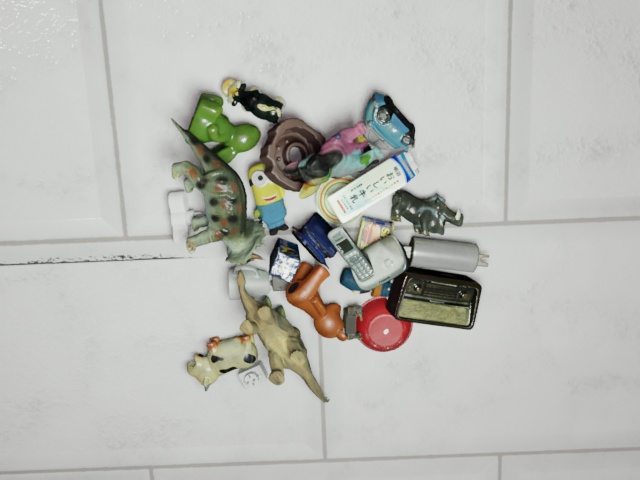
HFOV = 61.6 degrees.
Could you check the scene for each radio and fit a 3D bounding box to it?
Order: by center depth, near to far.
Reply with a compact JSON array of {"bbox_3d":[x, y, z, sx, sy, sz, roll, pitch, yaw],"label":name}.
[{"bbox_3d":[0.297,0.148,1.388,0.229,0.073,0.131,9,101,-17],"label":"radio"}]

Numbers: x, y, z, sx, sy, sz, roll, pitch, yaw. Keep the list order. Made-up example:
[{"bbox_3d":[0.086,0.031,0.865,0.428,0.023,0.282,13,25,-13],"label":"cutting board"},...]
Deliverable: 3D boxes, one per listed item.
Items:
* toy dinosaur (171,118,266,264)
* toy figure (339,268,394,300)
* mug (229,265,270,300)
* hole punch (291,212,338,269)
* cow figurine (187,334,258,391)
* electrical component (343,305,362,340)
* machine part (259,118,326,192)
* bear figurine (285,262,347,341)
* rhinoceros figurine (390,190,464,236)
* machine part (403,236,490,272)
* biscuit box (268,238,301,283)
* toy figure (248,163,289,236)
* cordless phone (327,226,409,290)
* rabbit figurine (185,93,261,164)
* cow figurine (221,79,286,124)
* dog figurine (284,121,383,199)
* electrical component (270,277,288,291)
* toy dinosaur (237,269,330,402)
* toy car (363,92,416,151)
[{"bbox_3d":[-0.237,-0.095,1.292,0.192,0.131,0.404,-6,113,2],"label":"toy dinosaur"},{"bbox_3d":[0.130,0.115,1.413,0.154,0.058,0.064,17,110,-8],"label":"toy figure"},{"bbox_3d":[-0.183,0.103,1.394,0.107,0.081,0.109,0,130,-10],"label":"mug"},{"bbox_3d":[-0.003,-0.004,1.365,0.092,0.116,0.142,-39,99,-2],"label":"hole punch"},{"bbox_3d":[-0.261,0.324,1.440,0.195,0.085,0.127,-14,94,2],"label":"cow figurine"},{"bbox_3d":[0.087,0.218,1.420,0.045,0.078,0.102,-1,100,-5],"label":"electrical component"},{"bbox_3d":[-0.062,-0.204,1.315,0.179,0.056,0.179,0,89,-32],"label":"machine part"},{"bbox_3d":[0.007,0.165,1.395,0.195,0.120,0.132,42,73,-22],"label":"bear figurine"},{"bbox_3d":[0.271,-0.068,1.376,0.190,0.073,0.112,20,89,-2],"label":"rhinoceros figurine"},{"bbox_3d":[0.317,0.037,1.388,0.243,0.079,0.079,7,101,0],"label":"machine part"},{"bbox_3d":[-0.088,0.046,1.324,0.059,0.203,0.062,22,98,-8],"label":"biscuit box"},{"bbox_3d":[-0.133,-0.105,1.359,0.082,0.089,0.180,-29,114,-36],"label":"toy figure"},{"bbox_3d":[0.118,0.020,1.317,0.147,0.089,0.184,-31,107,26],"label":"cordless phone"},{"bbox_3d":[-0.234,-0.257,1.316,0.170,0.121,0.159,19,104,-19],"label":"rabbit figurine"},{"bbox_3d":[-0.167,-0.337,1.307,0.167,0.098,0.068,23,106,-5],"label":"cow figurine"},{"bbox_3d":[0.027,-0.184,1.280,0.219,0.191,0.108,-29,93,-2],"label":"dog figurine"},{"bbox_3d":[-0.100,0.113,1.429,0.063,0.021,0.094,-5,101,1],"label":"electrical component"},{"bbox_3d":[-0.089,0.268,1.367,0.105,0.199,0.470,-26,105,6],"label":"toy dinosaur"},{"bbox_3d":[0.161,-0.277,1.325,0.103,0.109,0.161,-36,111,29],"label":"toy car"}]
